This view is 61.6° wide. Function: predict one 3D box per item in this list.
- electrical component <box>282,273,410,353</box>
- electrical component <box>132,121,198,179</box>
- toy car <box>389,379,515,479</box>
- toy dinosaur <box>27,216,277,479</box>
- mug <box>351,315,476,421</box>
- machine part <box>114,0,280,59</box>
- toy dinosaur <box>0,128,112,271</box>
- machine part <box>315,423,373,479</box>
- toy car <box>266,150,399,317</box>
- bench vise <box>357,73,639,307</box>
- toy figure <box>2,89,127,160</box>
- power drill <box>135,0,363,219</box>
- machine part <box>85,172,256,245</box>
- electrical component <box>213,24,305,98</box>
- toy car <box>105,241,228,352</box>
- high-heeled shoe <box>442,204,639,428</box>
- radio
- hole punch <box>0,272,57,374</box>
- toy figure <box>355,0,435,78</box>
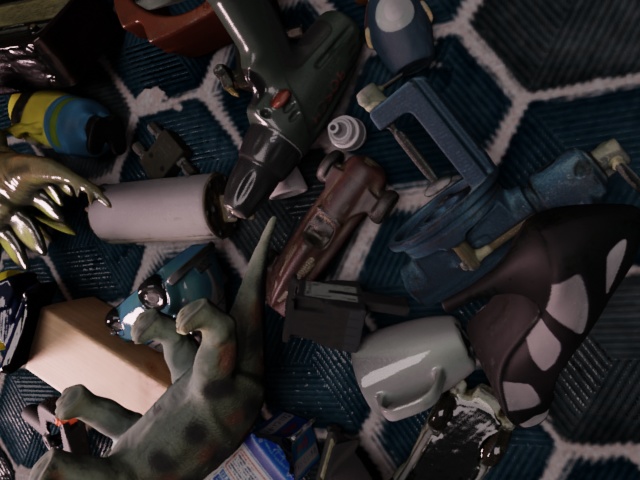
[{"bbox_3d":[0.024,0.072,0.533,0.119,0.075,0.047,8,109,-7],"label":"electrical component"},{"bbox_3d":[-0.194,-0.101,0.671,0.094,0.021,0.063,48,109,13],"label":"electrical component"},{"bbox_3d":[0.120,0.229,0.534,0.074,0.056,0.201,31,102,17],"label":"toy car"},{"bbox_3d":[-0.135,0.177,0.542,0.405,0.192,0.131,-42,32,-1],"label":"toy dinosaur"},{"bbox_3d":[0.092,0.120,0.516,0.107,0.109,0.080,-27,104,15],"label":"mug"},{"bbox_3d":[-0.138,-0.324,0.601,0.202,0.087,0.201,-17,87,22],"label":"machine part"},{"bbox_3d":[-0.401,-0.063,0.670,0.472,0.105,0.198,-5,125,48],"label":"toy dinosaur"},{"bbox_3d":[0.031,0.255,0.548,0.039,0.139,0.084,15,96,-23],"label":"machine part"},{"bbox_3d":[-0.001,-0.002,0.578,0.089,0.053,0.202,40,106,13],"label":"toy car"},{"bbox_3d":[0.132,-0.054,0.471,0.223,0.129,0.240,-37,95,36],"label":"bench vise"},{"bbox_3d":[-0.326,-0.153,0.695,0.180,0.082,0.089,14,79,30],"label":"toy figure"},{"bbox_3d":[-0.067,-0.161,0.502,0.232,0.207,0.086,-52,30,-13],"label":"power drill"},{"bbox_3d":[-0.187,-0.036,0.641,0.243,0.079,0.079,-3,92,24],"label":"machine part"},{"bbox_3d":[-0.067,-0.197,0.598,0.102,0.045,0.078,1,95,24],"label":"electrical component"},{"bbox_3d":[-0.167,0.082,0.628,0.161,0.109,0.103,-38,96,29],"label":"toy car"},{"bbox_3d":[0.193,0.069,0.430,0.145,0.248,0.086,-28,43,15],"label":"high-heeled shoe"},{"bbox_3d":[-0.382,-0.252,0.685,0.230,0.073,0.131,1,54,24],"label":"radio"},{"bbox_3d":[-0.394,0.091,0.668,0.092,0.142,0.115,22,83,-9],"label":"hole punch"},{"bbox_3d":[0.069,-0.240,0.534,0.064,0.058,0.154,-18,83,-15],"label":"toy figure"}]
